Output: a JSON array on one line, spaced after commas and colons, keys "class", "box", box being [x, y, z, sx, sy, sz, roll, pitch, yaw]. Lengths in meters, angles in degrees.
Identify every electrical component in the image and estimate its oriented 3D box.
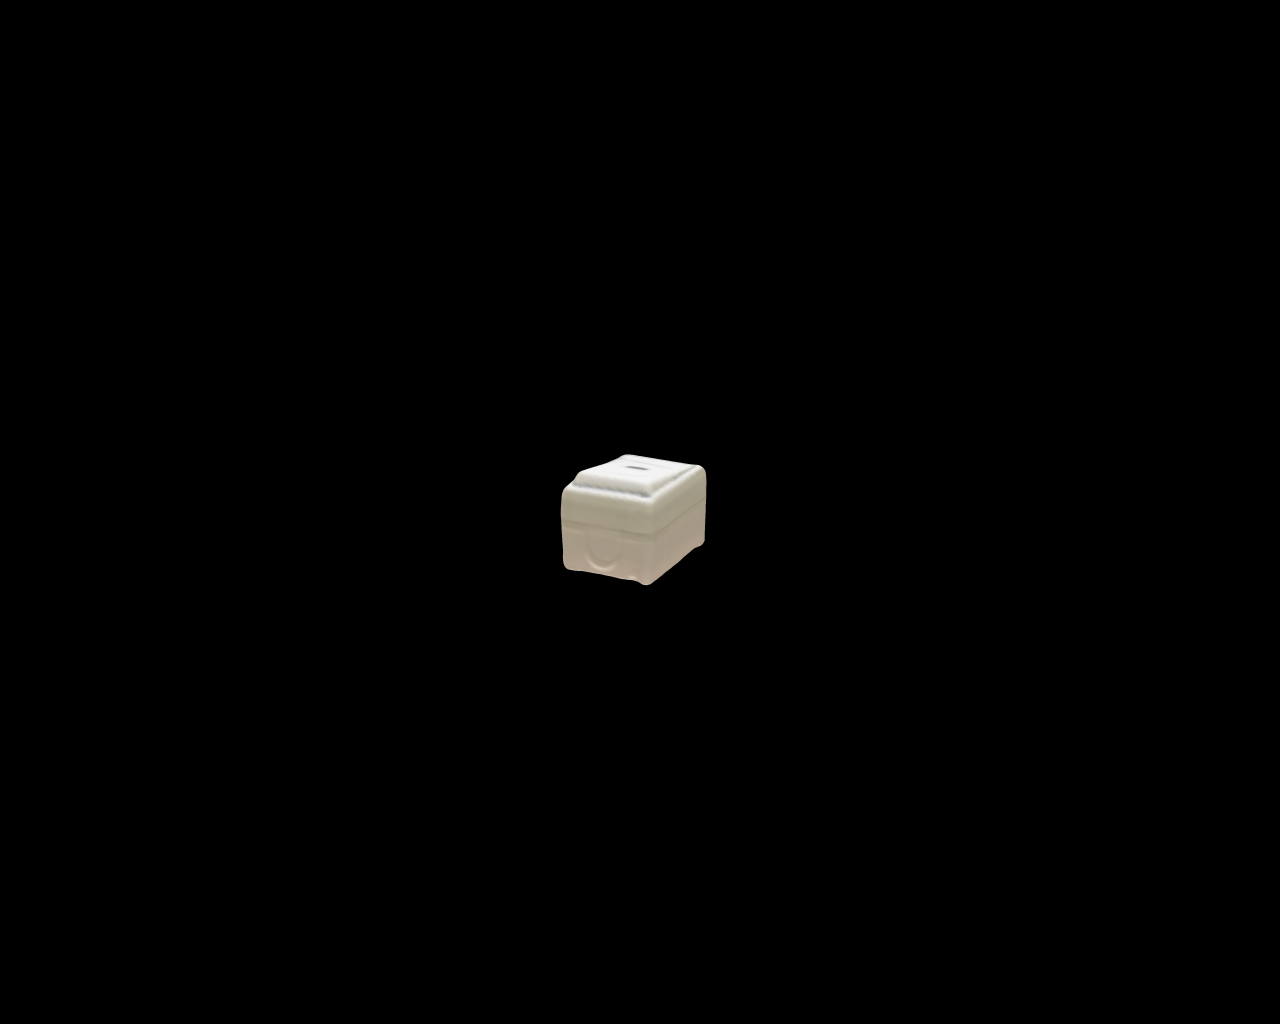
[{"class": "electrical component", "box": [0.001, -0.003, 0.650, 0.062, 0.061, 0.096, 10, 23, 26]}]
